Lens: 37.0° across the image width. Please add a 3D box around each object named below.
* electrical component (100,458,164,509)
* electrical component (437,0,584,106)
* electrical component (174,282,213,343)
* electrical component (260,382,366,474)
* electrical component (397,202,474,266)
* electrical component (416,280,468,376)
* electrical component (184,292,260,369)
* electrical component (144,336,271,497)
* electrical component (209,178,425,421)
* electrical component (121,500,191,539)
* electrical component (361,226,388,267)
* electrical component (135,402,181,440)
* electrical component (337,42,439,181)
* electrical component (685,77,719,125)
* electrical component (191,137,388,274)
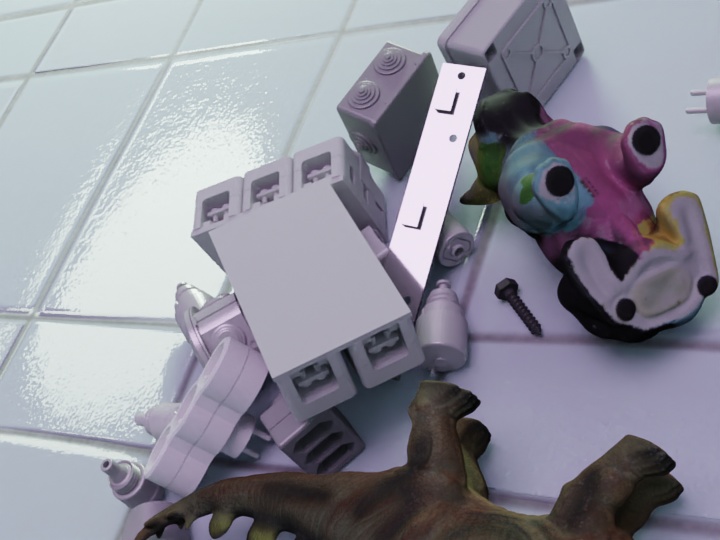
[{"bbox_3d":[-0.189,0.172,0.879,0.035,0.061,0.035,-17,48,20],"label":"electrical component"},{"bbox_3d":[0.133,-0.194,0.936,0.056,0.108,0.108,26,72,40],"label":"electrical component"},{"bbox_3d":[-0.149,0.037,0.978,0.040,0.040,0.078,-39,44,0],"label":"electrical component"},{"bbox_3d":[-0.044,0.113,0.831,0.047,0.065,0.076,-40,43,-1],"label":"electrical component"},{"bbox_3d":[0.065,-0.033,0.898,0.044,0.044,0.065,-39,49,-1],"label":"electrical component"},{"bbox_3d":[0.064,0.042,0.837,0.040,0.040,0.078,-13,49,24],"label":"electrical component"},{"bbox_3d":[-0.110,0.059,0.908,0.051,0.080,0.080,-29,45,2],"label":"electrical component"},{"bbox_3d":[-0.108,0.126,0.859,0.138,0.074,0.052,-56,14,16],"label":"electrical component"},{"bbox_3d":[-0.036,0.020,0.823,0.105,0.060,0.186,-25,41,-5],"label":"electrical component"},{"bbox_3d":[-0.173,0.230,0.835,0.079,0.043,0.077,-25,46,14],"label":"electrical component"},{"bbox_3d":[0.000,0.000,0.912,0.064,0.042,0.081,-35,45,-1],"label":"electrical component"},{"bbox_3d":[-0.168,0.130,0.919,0.061,0.035,0.035,0,56,35],"label":"electrical component"},{"bbox_3d":[0.031,-0.144,0.969,0.048,0.099,0.099,27,72,30],"label":"electrical component"},{"bbox_3d":[0.292,-0.132,0.828,0.079,0.044,0.077,2,57,34],"label":"electrical component"},{"bbox_3d":[-0.062,-0.050,0.957,0.150,0.089,0.061,-19,47,19],"label":"electrical component"}]
